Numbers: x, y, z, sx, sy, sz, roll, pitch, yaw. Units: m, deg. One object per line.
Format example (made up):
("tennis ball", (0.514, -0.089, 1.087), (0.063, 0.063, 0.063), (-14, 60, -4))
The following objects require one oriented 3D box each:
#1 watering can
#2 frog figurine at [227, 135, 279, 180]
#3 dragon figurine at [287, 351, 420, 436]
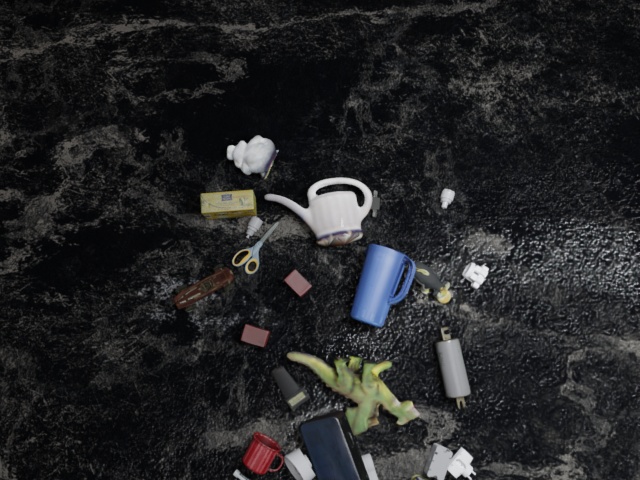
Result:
("watering can", (0.005, -0.084, 1.669), (0.348, 0.103, 0.227), (-10, 78, -4))
("frog figurine", (-0.228, -0.285, 1.706), (0.159, 0.124, 0.136), (24, 98, -8))
("dragon figurine", (0.094, 0.471, 1.553), (0.410, 0.122, 0.244), (4, 86, 9))
